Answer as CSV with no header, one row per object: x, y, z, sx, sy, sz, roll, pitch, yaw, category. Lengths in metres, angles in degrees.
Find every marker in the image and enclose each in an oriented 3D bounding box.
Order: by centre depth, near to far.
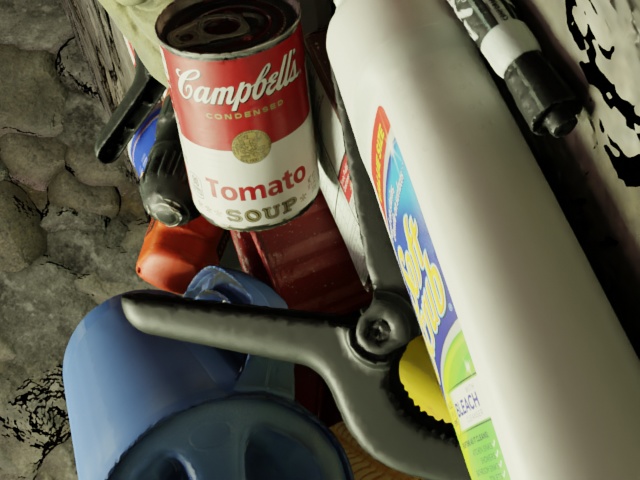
0.055,-0.083,0.370,0.020,0.020,0.121,90,156,-60,marker

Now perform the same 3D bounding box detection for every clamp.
0.031,0.027,0.466,0.210,0.165,0.036,36,-167,11,clamp
-0.132,-0.135,0.876,0.039,0.120,0.171,25,-113,-63,clamp

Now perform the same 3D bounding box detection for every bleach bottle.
0.057,0.000,0.403,0.102,0.068,0.251,96,154,-72,bleach bottle

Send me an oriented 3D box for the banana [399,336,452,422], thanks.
0.071,0.111,0.517,0.198,0.070,0.037,59,-154,-9,banana

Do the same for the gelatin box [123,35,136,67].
-0.141,-0.204,0.924,0.030,0.073,0.089,171,78,-79,gelatin box

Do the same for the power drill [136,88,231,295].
-0.075,-0.044,0.672,0.188,0.057,0.184,113,176,-53,power drill

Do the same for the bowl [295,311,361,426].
-0.003,0.126,0.709,0.162,0.055,0.162,0,-90,-74,bowl

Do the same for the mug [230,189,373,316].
-0.004,0.001,0.627,0.117,0.081,0.093,-133,25,-62,mug

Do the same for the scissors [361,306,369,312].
0.042,0.053,0.672,0.096,0.016,0.202,-143,34,-66,scissors

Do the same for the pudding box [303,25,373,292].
0.023,-0.041,0.541,0.090,0.039,0.113,102,148,-68,pudding box

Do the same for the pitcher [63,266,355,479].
-0.078,0.100,0.615,0.145,0.149,0.243,61,170,-22,pitcher

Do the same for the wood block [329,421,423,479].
0.067,0.200,0.630,0.091,0.090,0.206,-125,18,-54,wood block

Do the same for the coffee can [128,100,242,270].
-0.095,-0.043,0.912,0.103,0.102,0.140,85,161,-53,coffee can

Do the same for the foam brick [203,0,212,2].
-0.029,-0.154,0.487,0.053,0.078,0.051,94,152,-63,foam brick

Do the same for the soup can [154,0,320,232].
-0.037,-0.063,0.517,0.068,0.068,0.102,-123,20,-47,soup can
